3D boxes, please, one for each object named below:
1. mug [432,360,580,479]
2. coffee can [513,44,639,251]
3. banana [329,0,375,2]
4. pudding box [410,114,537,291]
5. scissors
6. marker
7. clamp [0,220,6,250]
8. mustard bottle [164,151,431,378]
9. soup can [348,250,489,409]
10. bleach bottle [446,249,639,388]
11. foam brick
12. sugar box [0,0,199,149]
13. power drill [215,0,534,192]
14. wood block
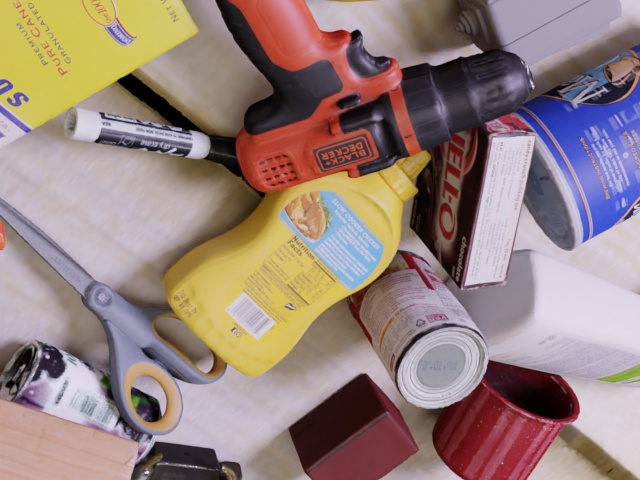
[{"bbox_3d":[0.145,0.136,0.825,0.117,0.093,0.082,-13,135,-53],"label":"mug"},{"bbox_3d":[0.203,-0.069,0.711,0.140,0.103,0.102,-28,123,-2],"label":"coffee can"},{"bbox_3d":[0.050,-0.181,0.642,0.197,0.037,0.069,-25,93,-7],"label":"banana"},{"bbox_3d":[0.098,-0.037,0.703,0.039,0.090,0.113,-5,120,-16],"label":"pudding box"},{"bbox_3d":[-0.146,0.058,0.696,0.201,0.016,0.096,32,65,-31],"label":"scissors"},{"bbox_3d":[-0.098,-0.062,0.650,0.120,0.020,0.020,7,117,-40],"label":"marker"},{"bbox_3d":[-0.268,-0.005,0.598,0.171,0.039,0.120,-15,125,-15],"label":"clamp"},{"bbox_3d":[-0.005,0.001,0.709,0.192,0.058,0.096,-40,116,7],"label":"mustard bottle"},{"bbox_3d":[0.067,0.061,0.740,0.068,0.102,0.068,-8,120,-14],"label":"soup can"},{"bbox_3d":[0.216,0.076,0.814,0.250,0.068,0.103,19,151,-33],"label":"bleach bottle"},{"bbox_3d":[0.025,0.150,0.807,0.078,0.053,0.051,-37,123,6],"label":"foam brick"},{"bbox_3d":[-0.168,-0.115,0.600,0.176,0.048,0.093,-32,124,0],"label":"sugar box"},{"bbox_3d":[0.015,-0.121,0.605,0.184,0.057,0.187,-18,126,10],"label":"power drill"},{"bbox_3d":[-0.229,0.145,0.657,0.206,0.090,0.090,22,148,-14],"label":"wood block"}]
